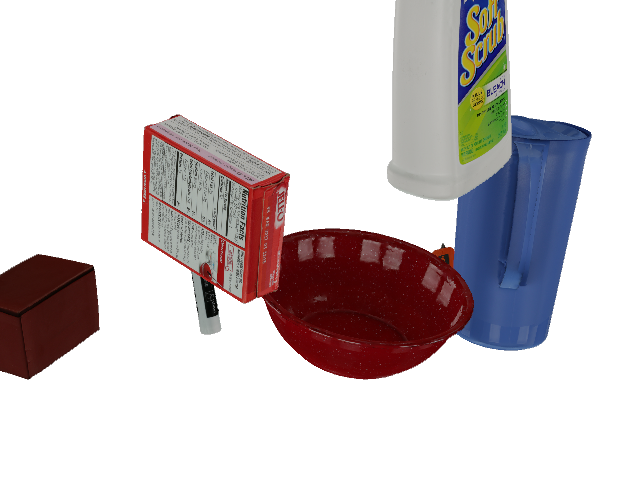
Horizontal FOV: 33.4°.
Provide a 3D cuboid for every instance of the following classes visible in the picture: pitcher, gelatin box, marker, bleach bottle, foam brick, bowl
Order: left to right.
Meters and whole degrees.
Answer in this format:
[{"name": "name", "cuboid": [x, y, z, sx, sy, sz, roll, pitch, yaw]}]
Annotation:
[{"name": "foam brick", "cuboid": [-0.198, 0.050, 0.740, 0.053, 0.051, 0.078, 12, 28, 27]}, {"name": "marker", "cuboid": [-0.105, 0.023, 0.938, 0.020, 0.121, 0.020, -7, 12, 1]}, {"name": "gelatin box", "cuboid": [-0.059, -0.018, 0.581, 0.089, 0.073, 0.030, 29, 38, 32]}, {"name": "bowl", "cuboid": [0.027, 0.052, 0.777, 0.162, 0.055, 0.162, 7, 28, -4]}, {"name": "bleach bottle", "cuboid": [0.088, -0.161, 0.743, 0.068, 0.251, 0.102, 19, 38, 37]}, {"name": "pitcher", "cuboid": [0.204, -0.008, 1.136, 0.148, 0.243, 0.145, -9, 21, -39]}]

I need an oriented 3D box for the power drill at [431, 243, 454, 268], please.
[{"name": "power drill", "cuboid": [0.065, 0.057, 1.241, 0.187, 0.057, 0.184, 1, 28, 5]}]
